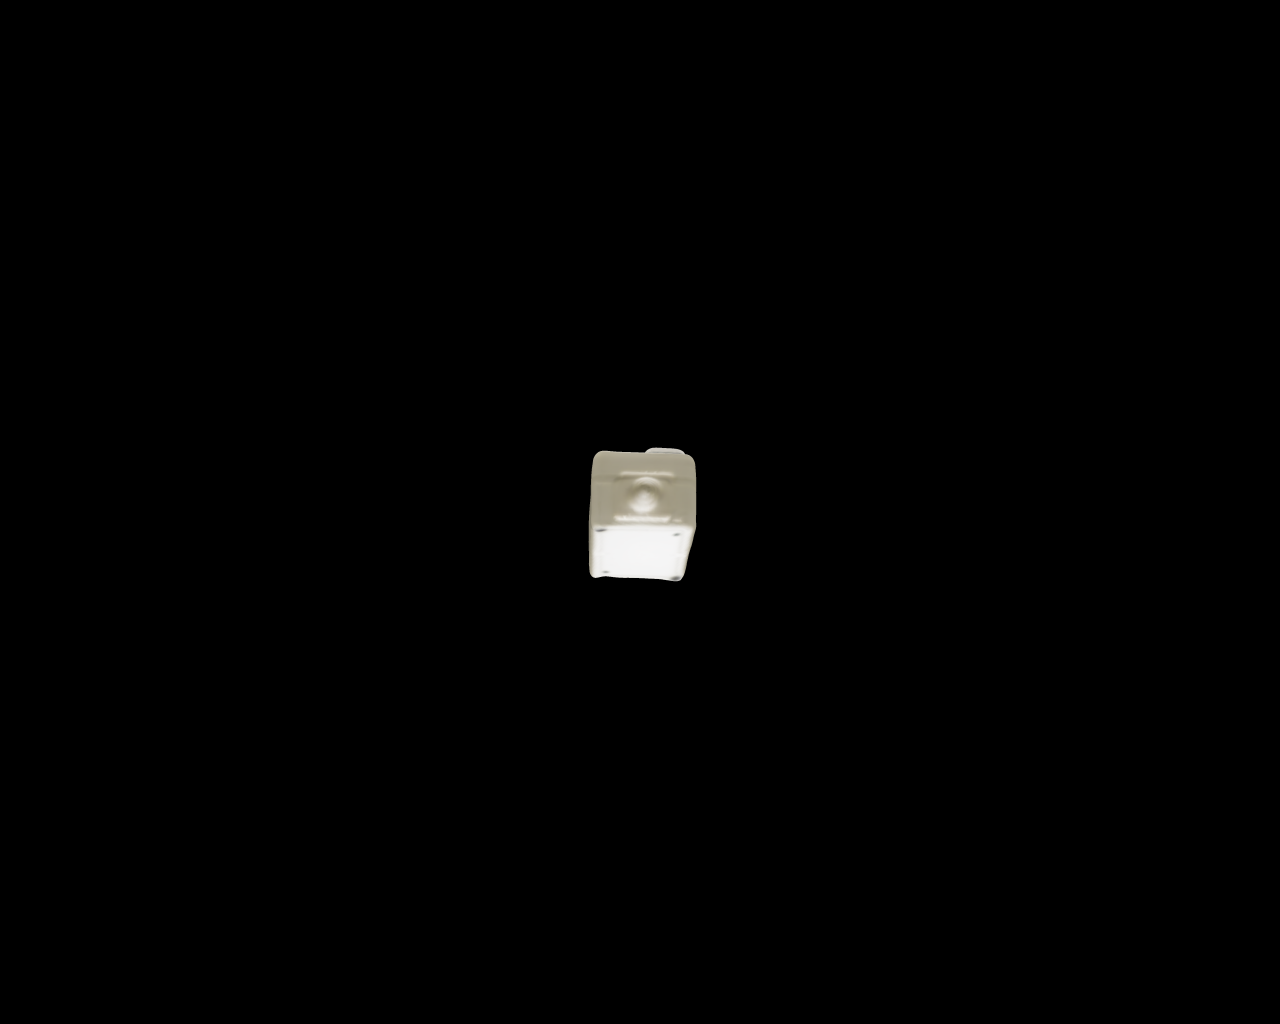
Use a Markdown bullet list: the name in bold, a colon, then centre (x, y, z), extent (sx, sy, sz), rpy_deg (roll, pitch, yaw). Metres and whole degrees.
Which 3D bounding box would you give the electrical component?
- **electrical component**: centre (0.001, -0.003, 0.650), extent (0.062, 0.061, 0.096), rpy_deg (2, -27, -3)
